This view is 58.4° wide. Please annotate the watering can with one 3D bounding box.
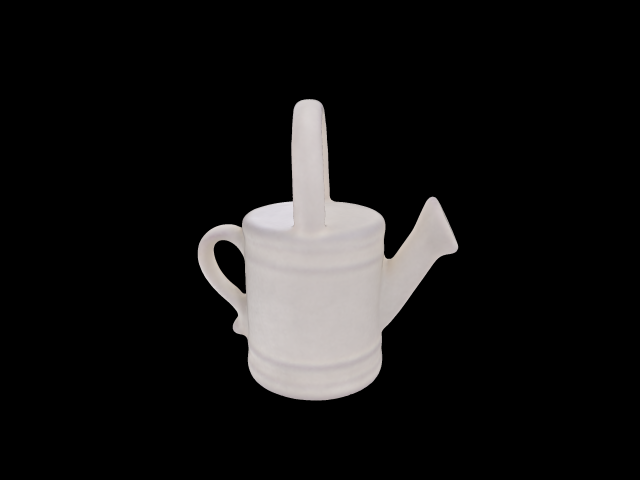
[{"bbox_3d":[0.004,0.001,0.402,0.173,0.194,0.100,-5,18,-16],"label":"watering can"}]
